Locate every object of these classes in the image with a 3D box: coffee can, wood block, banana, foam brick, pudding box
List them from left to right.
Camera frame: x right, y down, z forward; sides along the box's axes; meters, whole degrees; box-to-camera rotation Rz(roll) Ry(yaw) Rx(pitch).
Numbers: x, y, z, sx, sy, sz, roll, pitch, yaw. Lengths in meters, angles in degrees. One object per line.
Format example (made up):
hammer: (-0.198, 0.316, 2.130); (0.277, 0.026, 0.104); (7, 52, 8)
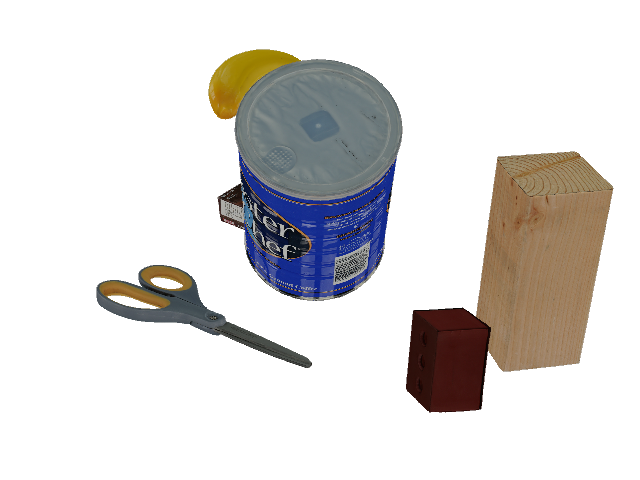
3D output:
banana: (-0.053, -0.145, 0.967); (0.070, 0.037, 0.197); (36, 27, 19)
pudding box: (-0.057, -0.048, 1.321); (0.090, 0.039, 0.113); (20, 40, 31)
coffee can: (-0.002, -0.036, 0.710); (0.103, 0.103, 0.140); (0, -30, -1)
foam brick: (0.109, 0.103, 0.924); (0.051, 0.078, 0.053); (-3, 17, -20)
wood block: (0.224, 0.023, 1.096); (0.090, 0.206, 0.090); (-5, 30, -12)

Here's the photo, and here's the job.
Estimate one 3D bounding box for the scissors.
scissors: (-0.092, 0.060, 0.911); (0.202, 0.016, 0.096); (13, 26, 11)
